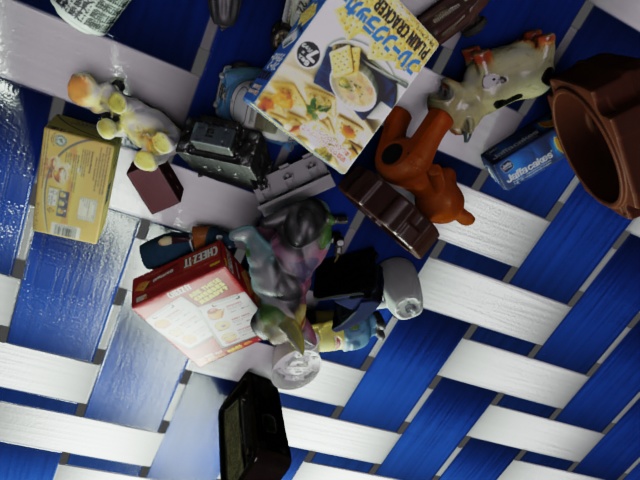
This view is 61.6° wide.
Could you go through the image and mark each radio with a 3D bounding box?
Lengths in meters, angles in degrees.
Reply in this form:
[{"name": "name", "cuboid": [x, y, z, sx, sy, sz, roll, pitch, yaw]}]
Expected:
[{"name": "radio", "cuboid": [-0.127, 0.364, 1.000, 0.073, 0.230, 0.131, 26, 109, -24]}]

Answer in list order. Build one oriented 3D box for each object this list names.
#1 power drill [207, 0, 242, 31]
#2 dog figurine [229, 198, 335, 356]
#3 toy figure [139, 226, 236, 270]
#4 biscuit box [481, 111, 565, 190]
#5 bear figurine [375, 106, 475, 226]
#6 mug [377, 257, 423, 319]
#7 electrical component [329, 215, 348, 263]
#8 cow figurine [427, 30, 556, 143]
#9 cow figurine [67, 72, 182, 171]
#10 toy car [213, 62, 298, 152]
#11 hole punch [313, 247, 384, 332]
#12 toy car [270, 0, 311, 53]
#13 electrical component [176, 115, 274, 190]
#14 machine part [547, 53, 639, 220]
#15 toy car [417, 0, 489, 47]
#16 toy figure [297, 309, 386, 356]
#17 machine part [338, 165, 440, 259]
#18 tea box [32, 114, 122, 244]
[{"name": "power drill", "cuboid": [-0.181, -0.396, 0.654, 0.207, 0.086, 0.231, 13, 115, -10]}, {"name": "dog figurine", "cuboid": [-0.038, 0.064, 0.840, 0.192, 0.108, 0.219, -23, 88, 13]}, {"name": "toy figure", "cuboid": [-0.217, 0.009, 0.886, 0.154, 0.064, 0.057, -14, 84, -5]}, {"name": "biscuit box", "cuboid": [0.369, -0.161, 0.873, 0.203, 0.063, 0.059, -32, 117, 10]}, {"name": "bear figurine", "cuboid": [0.177, -0.107, 0.851, 0.195, 0.120, 0.132, 28, 84, -40]}, {"name": "mug", "cuboid": [0.133, 0.092, 0.955, 0.110, 0.107, 0.080, -15, 119, -2]}, {"name": "electrical component", "cuboid": [-0.003, -0.003, 0.917, 0.102, 0.045, 0.078, 1, 120, -9]}, {"name": "cow figurine", "cuboid": [0.256, -0.228, 0.811, 0.195, 0.085, 0.127, -17, 114, 1]}, {"name": "cow figurine", "cuboid": [-0.269, -0.178, 0.765, 0.167, 0.098, 0.068, 42, 113, -6]}, {"name": "toy car", "cuboid": [-0.070, -0.190, 0.772, 0.162, 0.103, 0.109, 13, 115, -17]}, {"name": "hole punch", "cuboid": [0.057, 0.088, 0.933, 0.116, 0.142, 0.092, -13, 119, 15]}, {"name": "toy car", "cuboid": [-0.027, -0.326, 0.717, 0.056, 0.074, 0.201, 11, 117, -11]}, {"name": "electrical component", "cuboid": [-0.136, -0.125, 0.767, 0.115, 0.134, 0.058, 11, 77, 9]}, {"name": "machine part", "cuboid": [0.402, -0.143, 0.738, 0.087, 0.201, 0.200, -25, 112, 11]}, {"name": "toy car", "cuboid": [0.151, -0.296, 0.774, 0.202, 0.053, 0.089, -33, 115, 12]}, {"name": "toy figure", "cuboid": [0.028, 0.166, 0.998, 0.180, 0.089, 0.082, -8, 107, -14]}, {"name": "machine part", "cuboid": [0.109, -0.044, 0.836, 0.179, 0.179, 0.056, 40, 94, -25]}, {"name": "tea box", "cuboid": [-0.363, -0.089, 0.804, 0.098, 0.068, 0.169, 15, 115, -17]}]
